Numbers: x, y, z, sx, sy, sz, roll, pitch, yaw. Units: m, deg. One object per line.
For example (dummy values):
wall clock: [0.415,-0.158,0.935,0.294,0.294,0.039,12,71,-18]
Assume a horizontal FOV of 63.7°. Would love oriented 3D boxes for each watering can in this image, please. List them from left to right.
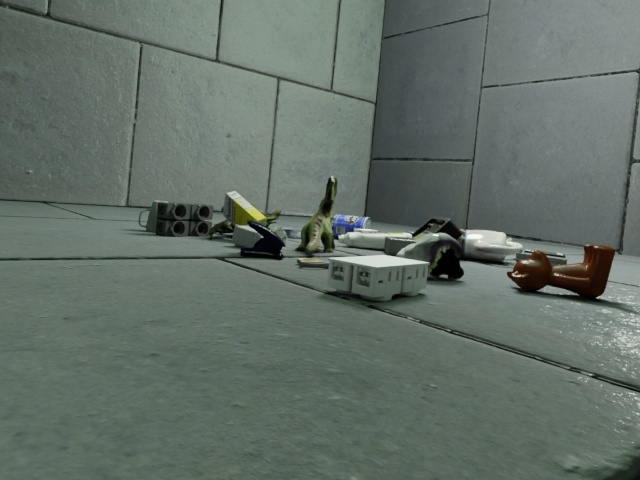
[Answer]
watering can: [0.586,0.017,1.801,0.224,0.103,0.349,6,6,16]

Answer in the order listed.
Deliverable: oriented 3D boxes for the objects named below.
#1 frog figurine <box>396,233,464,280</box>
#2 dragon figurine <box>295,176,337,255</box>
frog figurine: [0.260,0.030,1.260,0.138,0.121,0.161,-17,24,-21]
dragon figurine: [0.005,-0.080,1.592,0.122,0.242,0.411,10,2,1]
